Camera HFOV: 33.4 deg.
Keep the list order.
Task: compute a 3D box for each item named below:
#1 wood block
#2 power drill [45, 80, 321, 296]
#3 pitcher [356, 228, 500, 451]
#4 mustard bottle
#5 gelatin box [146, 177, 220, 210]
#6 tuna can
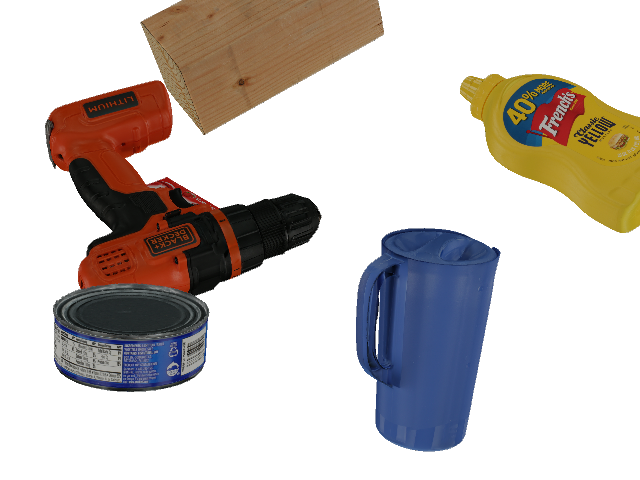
[{"bbox_3d":[-0.053,-0.203,1.025,0.206,0.090,0.091,-31,-38,-11],"label":"wood block"},{"bbox_3d":[-0.115,-0.040,0.809,0.184,0.188,0.057,-18,-38,-22],"label":"power drill"},{"bbox_3d":[0.117,0.115,1.224,0.149,0.243,0.145,7,17,7],"label":"pitcher"},{"bbox_3d":[0.193,-0.086,0.864,0.192,0.096,0.058,34,-26,30],"label":"mustard bottle"},{"bbox_3d":[-0.145,-0.023,1.000,0.089,0.030,0.073,31,39,34],"label":"gelatin box"},{"bbox_3d":[-0.106,0.053,0.597,0.086,0.034,0.086,4,16,-1],"label":"tuna can"}]
